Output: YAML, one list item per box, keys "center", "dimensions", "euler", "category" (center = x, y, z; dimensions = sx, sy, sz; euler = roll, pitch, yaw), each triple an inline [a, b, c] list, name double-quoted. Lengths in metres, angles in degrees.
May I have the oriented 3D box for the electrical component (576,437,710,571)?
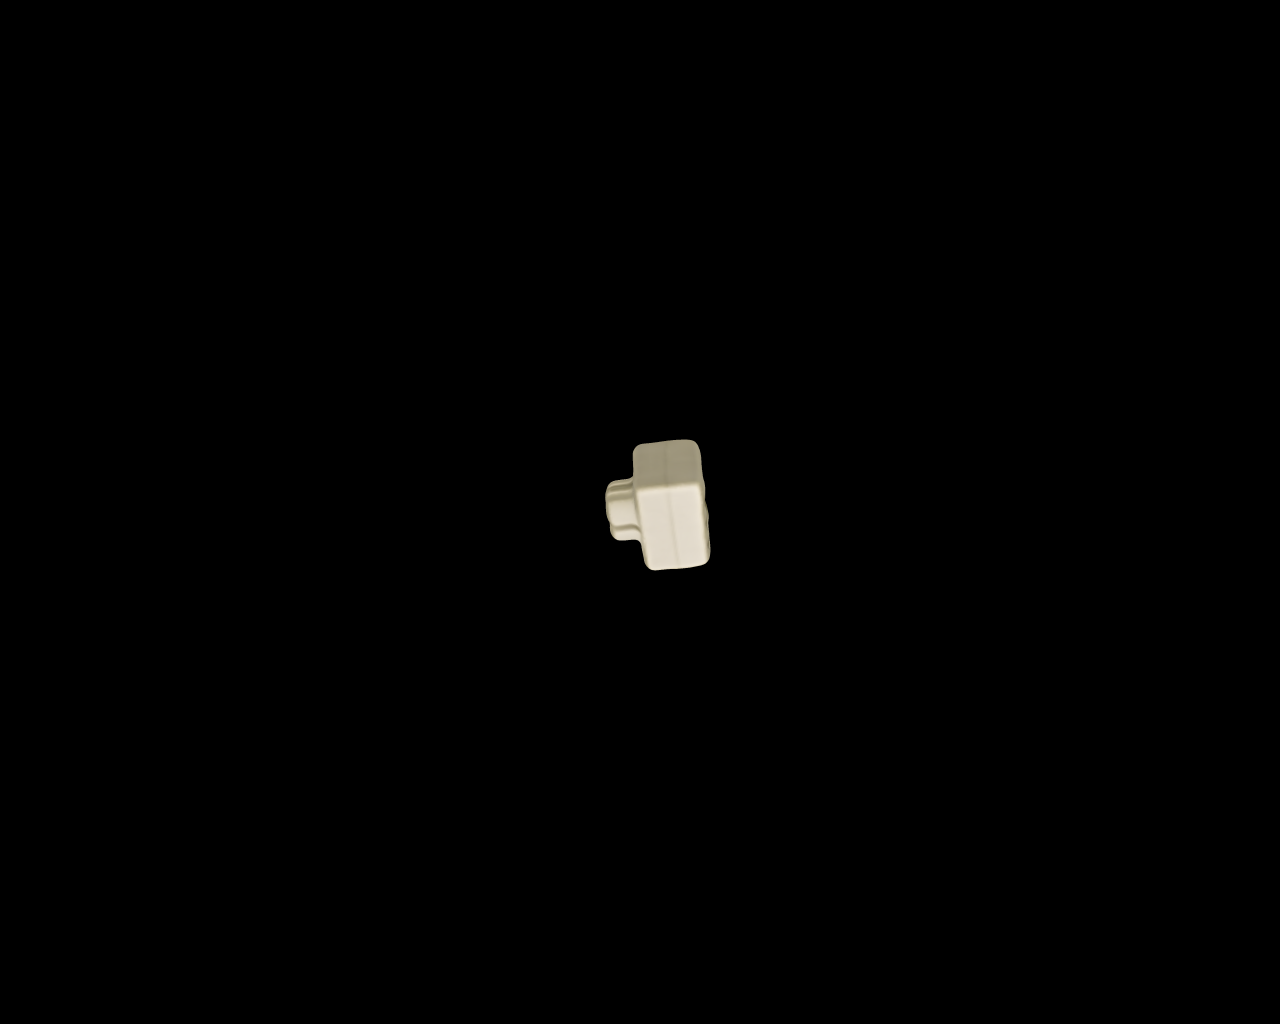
- center: [0.001, -0.003, 0.650]
  dimensions: [0.077, 0.065, 0.047]
  euler: [-5, 39, 5]
  category: "electrical component"
